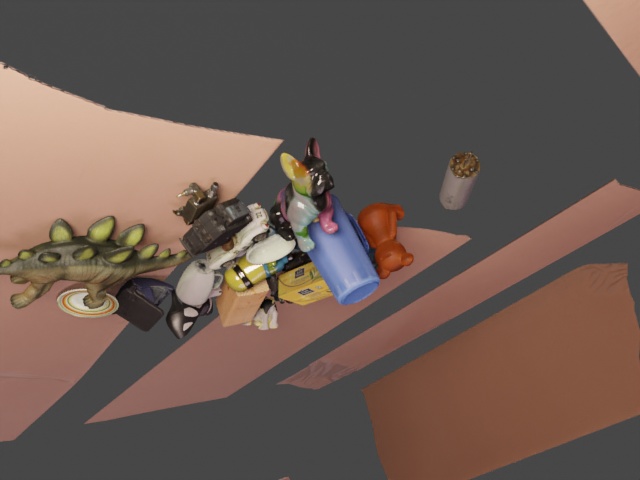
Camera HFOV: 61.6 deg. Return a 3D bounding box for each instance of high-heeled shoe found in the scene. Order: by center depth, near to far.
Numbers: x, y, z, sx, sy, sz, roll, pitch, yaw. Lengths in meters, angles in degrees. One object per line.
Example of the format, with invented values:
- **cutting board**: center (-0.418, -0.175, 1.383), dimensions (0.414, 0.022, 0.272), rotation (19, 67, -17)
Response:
- **high-heeled shoe**: center (-0.334, 0.212, 1.439), dimensions (0.086, 0.145, 0.248), rotation (-25, 155, 9)

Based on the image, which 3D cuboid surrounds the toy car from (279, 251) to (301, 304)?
- **toy car**: center (-0.075, 0.103, 1.518), dimensions (0.089, 0.053, 0.201), rotation (-12, 134, -17)

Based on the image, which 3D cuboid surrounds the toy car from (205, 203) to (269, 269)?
- **toy car**: center (-0.186, -0.005, 1.193), dimensions (0.202, 0.073, 0.056), rotation (-38, 153, 31)

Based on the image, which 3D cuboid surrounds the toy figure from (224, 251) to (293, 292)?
- **toy figure**: center (-0.154, 0.066, 1.352), dimensions (0.180, 0.089, 0.082), rotation (-19, 150, -9)

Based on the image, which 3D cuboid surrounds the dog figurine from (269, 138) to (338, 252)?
- **dog figurine**: center (-0.041, -0.102, 1.089), dimensions (0.108, 0.192, 0.218), rotation (-31, 131, -26)

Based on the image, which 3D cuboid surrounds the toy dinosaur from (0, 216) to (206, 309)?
- **toy dinosaur**: center (-0.432, 0.045, 1.058), dimensions (0.471, 0.105, 0.198), rotation (-4, 147, -45)

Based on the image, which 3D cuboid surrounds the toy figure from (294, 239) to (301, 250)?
- **toy figure**: center (-0.002, -0.002, 1.375), dimensions (0.154, 0.064, 0.057), rotation (-4, 132, -35)

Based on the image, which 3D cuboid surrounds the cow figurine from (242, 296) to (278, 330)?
- **cow figurine**: center (-0.196, 0.212, 1.622), dimensions (0.168, 0.098, 0.068), rotation (6, -178, 44)

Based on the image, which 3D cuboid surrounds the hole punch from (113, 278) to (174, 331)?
- **hole punch**: center (-0.429, 0.142, 1.299), dimensions (0.115, 0.092, 0.142), rotation (36, 132, -17)

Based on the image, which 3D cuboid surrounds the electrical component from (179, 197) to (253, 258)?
- **electrical component**: center (-0.206, -0.030, 1.098), dimensions (0.134, 0.058, 0.115), rotation (-37, 179, 34)

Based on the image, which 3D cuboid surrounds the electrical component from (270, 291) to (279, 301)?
- **electrical component**: center (-0.109, 0.151, 1.624), dimensions (0.075, 0.048, 0.119), rotation (-36, 152, 28)

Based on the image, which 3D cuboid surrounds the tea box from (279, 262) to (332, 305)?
- **tea box**: center (-0.019, 0.112, 1.417), dimensions (0.098, 0.068, 0.170), rotation (23, 146, -40)

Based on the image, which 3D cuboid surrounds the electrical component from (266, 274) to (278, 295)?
- **electrical component**: center (-0.143, 0.114, 1.502), dimensions (0.021, 0.063, 0.094), rotation (-46, 158, -32)

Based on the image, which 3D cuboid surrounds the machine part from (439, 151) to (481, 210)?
- **machine part**: center (0.351, -0.145, 1.359), dimensions (0.079, 0.079, 0.243), rotation (-19, 157, -6)

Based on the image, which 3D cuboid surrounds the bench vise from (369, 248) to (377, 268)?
- **bench vise**: center (0.089, 0.065, 1.500), dimensions (0.224, 0.129, 0.240), rotation (-28, 174, -4)

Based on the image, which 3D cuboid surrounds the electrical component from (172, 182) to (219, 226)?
- **electrical component**: center (-0.243, -0.073, 1.045), dimensions (0.078, 0.045, 0.102), rotation (-41, 173, -36)

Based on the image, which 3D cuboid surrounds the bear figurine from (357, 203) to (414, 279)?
- **bear figurine**: center (0.176, 0.002, 1.373), dimensions (0.120, 0.196, 0.132), rotation (-37, 154, 24)

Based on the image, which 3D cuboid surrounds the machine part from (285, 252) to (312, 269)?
- **machine part**: center (-0.025, 0.042, 1.426), dimensions (0.139, 0.039, 0.084), rotation (-24, 169, -46)

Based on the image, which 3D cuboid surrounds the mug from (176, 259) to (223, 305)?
- **mug**: center (-0.289, 0.099, 1.321), dimensions (0.109, 0.081, 0.107), rotation (-1, 140, -31)
